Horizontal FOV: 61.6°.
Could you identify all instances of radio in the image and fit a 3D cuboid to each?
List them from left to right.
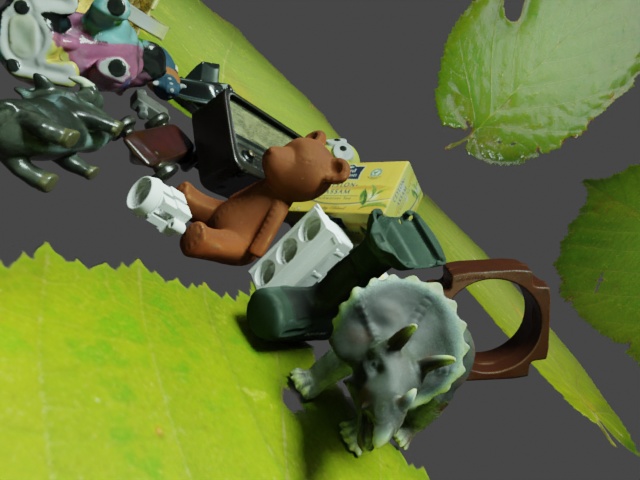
[{"bbox_3d":[-0.080,-0.112,0.805,0.229,0.073,0.131,22,50,-49],"label":"radio"}]

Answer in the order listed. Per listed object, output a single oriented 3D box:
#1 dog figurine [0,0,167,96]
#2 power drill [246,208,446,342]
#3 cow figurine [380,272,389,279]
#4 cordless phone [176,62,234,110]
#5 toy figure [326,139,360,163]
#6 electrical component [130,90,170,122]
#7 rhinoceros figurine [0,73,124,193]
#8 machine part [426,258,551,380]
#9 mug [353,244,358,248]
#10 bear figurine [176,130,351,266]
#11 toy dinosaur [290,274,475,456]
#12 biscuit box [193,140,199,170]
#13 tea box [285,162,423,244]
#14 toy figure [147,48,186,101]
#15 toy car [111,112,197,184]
[{"bbox_3d":[-0.304,-0.245,0.712,0.192,0.108,0.219,-5,9,-14],"label":"dog figurine"},{"bbox_3d":[0.040,0.050,0.626,0.232,0.207,0.086,2,60,-51],"label":"power drill"},{"bbox_3d":[0.078,0.089,0.863,0.098,0.068,0.167,57,21,11],"label":"cow figurine"},{"bbox_3d":[-0.194,-0.251,1.061,0.184,0.089,0.146,53,14,-8],"label":"cordless phone"},{"bbox_3d":[-0.014,-0.130,1.002,0.089,0.180,0.082,87,-23,-73],"label":"toy figure"},{"bbox_3d":[-0.266,-0.205,0.847,0.063,0.021,0.094,31,20,-36],"label":"electrical component"},{"bbox_3d":[-0.272,-0.117,0.554,0.112,0.073,0.190,30,21,-8],"label":"rhinoceros figurine"},{"bbox_3d":[0.288,0.137,0.941,0.087,0.202,0.200,-80,166,-76],"label":"machine part"},{"bbox_3d":[0.010,0.031,0.786,0.081,0.109,0.107,42,7,-10],"label":"mug"},{"bbox_3d":[-0.071,-0.059,0.648,0.132,0.196,0.120,26,27,-43],"label":"bear figurine"},{"bbox_3d":[0.112,0.137,0.606,0.404,0.192,0.131,13,37,-58],"label":"toy dinosaur"},{"bbox_3d":[-0.171,-0.166,0.905,0.062,0.059,0.203,37,18,-22],"label":"biscuit box"},{"bbox_3d":[0.042,-0.051,0.736,0.068,0.170,0.098,55,49,-39],"label":"tea box"},{"bbox_3d":[-0.281,-0.294,0.963,0.057,0.064,0.155,83,-15,-50],"label":"toy figure"},{"bbox_3d":[-0.214,-0.120,0.709,0.089,0.053,0.202,51,11,-12],"label":"toy car"}]
